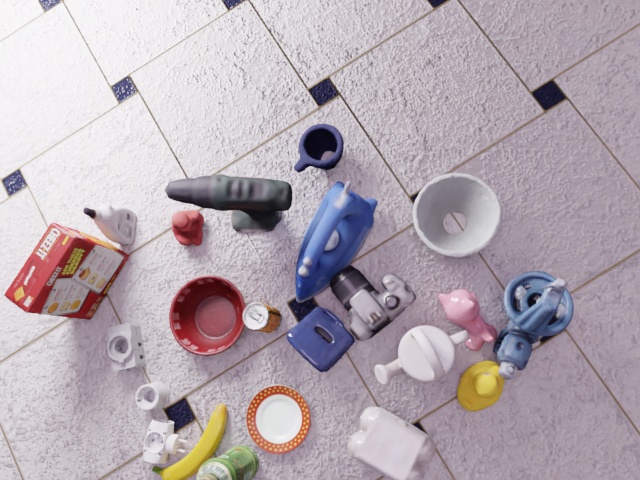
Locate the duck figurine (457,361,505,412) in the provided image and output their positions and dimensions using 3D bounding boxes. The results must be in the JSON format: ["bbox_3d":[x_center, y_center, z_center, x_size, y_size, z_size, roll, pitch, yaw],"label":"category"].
[{"bbox_3d":[0.298,0.270,1.050,0.077,0.086,0.104,43,88,14],"label":"duck figurine"}]

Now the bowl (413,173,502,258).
[{"bbox_3d":[0.266,-0.042,1.123,0.167,0.075,0.167,-2,79,8],"label":"bowl"}]

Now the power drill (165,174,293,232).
[{"bbox_3d":[-0.159,-0.073,1.124,0.229,0.208,0.075,-1,78,9],"label":"power drill"}]

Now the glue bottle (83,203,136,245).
[{"bbox_3d":[-0.435,-0.041,1.177,0.037,0.173,0.078,2,79,9],"label":"glue bottle"}]

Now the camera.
[{"bbox_3d":[0.093,0.106,1.106,0.143,0.101,0.136,-40,76,-1],"label":"camera"}]

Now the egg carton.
[{"bbox_3d":[0.133,0.383,1.061,0.150,0.069,0.107,25,84,13],"label":"egg carton"}]

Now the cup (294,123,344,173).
[{"bbox_3d":[-0.001,-0.172,1.179,0.118,0.095,0.091,-44,76,-2],"label":"cup"}]

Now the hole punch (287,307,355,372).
[{"bbox_3d":[0.002,0.189,1.108,0.108,0.091,0.101,42,87,14],"label":"hole punch"}]

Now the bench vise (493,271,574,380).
[{"bbox_3d":[0.380,0.145,0.994,0.121,0.220,0.207,7,80,10],"label":"bench vise"}]

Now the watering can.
[{"bbox_3d":[0.184,0.209,1.024,0.100,0.194,0.173,42,87,14],"label":"watering can"}]

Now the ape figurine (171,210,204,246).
[{"bbox_3d":[-0.281,-0.032,1.194,0.076,0.092,0.078,42,87,14],"label":"ape figurine"}]

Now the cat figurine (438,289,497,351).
[{"bbox_3d":[0.277,0.142,1.062,0.067,0.118,0.127,-38,76,0],"label":"cat figurine"}]

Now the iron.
[{"bbox_3d":[0.010,0.004,1.118,0.118,0.141,0.258,27,84,13],"label":"iron"}]
